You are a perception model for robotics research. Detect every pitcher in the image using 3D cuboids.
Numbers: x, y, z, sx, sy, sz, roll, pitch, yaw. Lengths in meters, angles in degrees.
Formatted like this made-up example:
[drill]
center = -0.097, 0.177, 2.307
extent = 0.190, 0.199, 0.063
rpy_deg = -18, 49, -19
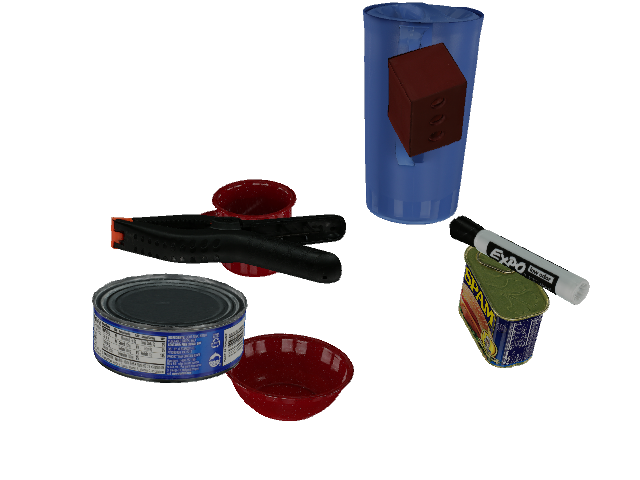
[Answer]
[pitcher]
center = 0.107, -0.143, 1.209
extent = 0.149, 0.243, 0.145
rpy_deg = -12, 25, -31

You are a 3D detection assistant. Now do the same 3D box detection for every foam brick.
[foam brick]
center = 0.090, -0.121, 0.917
extent = 0.053, 0.051, 0.078
rpy_deg = -19, -32, -8

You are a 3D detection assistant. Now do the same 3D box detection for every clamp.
[clamp]
center = -0.075, 0.002, 0.911
extent = 0.210, 0.036, 0.164
rpy_deg = 2, 13, -5

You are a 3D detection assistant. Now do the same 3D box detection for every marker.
[marker]
center = 0.138, 0.011, 0.762
extent = 0.020, 0.020, 0.121
rpy_deg = 0, 23, -43

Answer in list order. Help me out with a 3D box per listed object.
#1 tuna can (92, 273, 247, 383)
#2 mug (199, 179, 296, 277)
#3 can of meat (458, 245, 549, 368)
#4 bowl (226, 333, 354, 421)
[tuna can]
center = -0.084, 0.048, 0.598
extent = 0.086, 0.034, 0.086
rpy_deg = 4, 17, -1
[mug]
center = -0.085, -0.011, 1.192
extent = 0.117, 0.081, 0.093
rpy_deg = -8, 30, -15
[can of meat]
center = 0.178, 0.064, 1.057
extent = 0.057, 0.102, 0.084
rpy_deg = -13, -42, -13
[bowl]
center = -0.041, 0.175, 1.317
extent = 0.162, 0.055, 0.162
rpy_deg = 4, 22, -2
